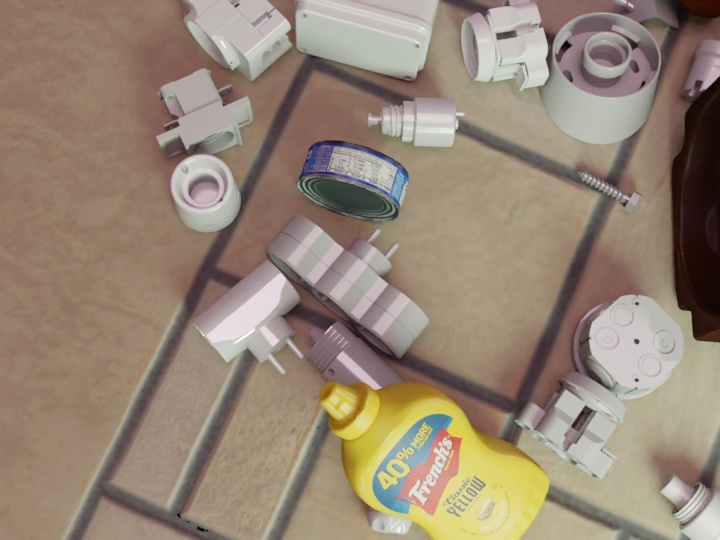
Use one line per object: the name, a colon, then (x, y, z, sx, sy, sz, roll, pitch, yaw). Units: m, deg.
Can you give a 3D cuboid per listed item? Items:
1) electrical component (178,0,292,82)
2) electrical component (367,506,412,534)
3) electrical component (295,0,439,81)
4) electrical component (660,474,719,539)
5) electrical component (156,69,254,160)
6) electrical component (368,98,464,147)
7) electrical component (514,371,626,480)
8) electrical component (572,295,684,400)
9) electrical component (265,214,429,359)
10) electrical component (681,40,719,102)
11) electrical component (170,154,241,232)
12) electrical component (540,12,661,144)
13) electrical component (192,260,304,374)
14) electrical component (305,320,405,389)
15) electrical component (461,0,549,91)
electrical component: (-0.109, -0.208, 0.902, 0.056, 0.050, 0.089, -43, 82, -11)
electrical component: (0.025, 0.171, 0.827, 0.035, 0.035, 0.061, 8, 74, 0)
electrical component: (0.005, -0.209, 0.893, 0.113, 0.078, 0.057, 15, 74, 2)
electrical component: (0.261, 0.184, 0.828, 0.062, 0.043, 0.043, 41, 79, 9)
electrical component: (-0.132, -0.127, 0.887, 0.081, 0.042, 0.063, -26, 76, -8)
electrical component: (0.046, -0.123, 0.893, 0.078, 0.040, 0.040, 2, 77, -2)
electrical component: (0.169, 0.116, 0.833, 0.078, 0.058, 0.057, 35, 81, 6)
electrical component: (0.212, 0.060, 0.850, 0.080, 0.051, 0.080, 0, 77, -2)
electrical component: (0.000, 0.000, 0.856, 0.138, 0.052, 0.073, 38, 78, 7)
electrical component: (0.298, -0.166, 0.913, 0.040, 0.040, 0.046, 24, 83, 4)
electrical component: (-0.126, -0.063, 0.869, 0.055, 0.047, 0.055, 0, 77, -2)
electrical component: (0.204, -0.165, 0.909, 0.099, 0.064, 0.099, 0, 63, 0)
electrical component: (-0.078, 0.046, 0.847, 0.077, 0.043, 0.079, -40, 81, -10)
electrical component: (-0.008, 0.075, 0.843, 0.081, 0.043, 0.043, 43, 79, 8)
electrical component: (0.119, -0.189, 0.903, 0.057, 0.058, 0.078, -11, 77, -8)
